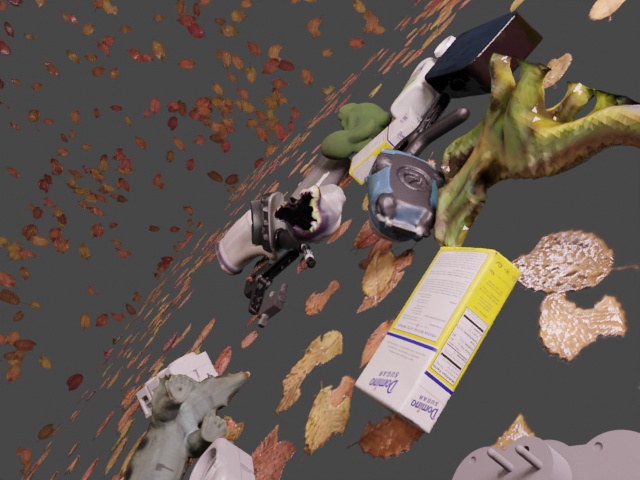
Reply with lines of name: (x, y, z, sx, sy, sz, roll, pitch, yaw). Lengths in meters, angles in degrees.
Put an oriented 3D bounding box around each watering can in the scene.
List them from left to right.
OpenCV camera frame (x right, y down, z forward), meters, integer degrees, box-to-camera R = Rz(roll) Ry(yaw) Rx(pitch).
watering can: (-0.196, 0.011, 1.422, 0.222, 0.103, 0.355, -44, 25, 16)

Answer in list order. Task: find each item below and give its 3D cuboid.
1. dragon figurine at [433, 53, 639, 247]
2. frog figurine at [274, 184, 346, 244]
dragon figurine: (0.215, -0.079, 0.585, 0.239, 0.122, 0.418, -62, 8, 23)
frog figurine: (0.003, -0.055, 1.086, 0.135, 0.124, 0.160, -52, -23, 21)
